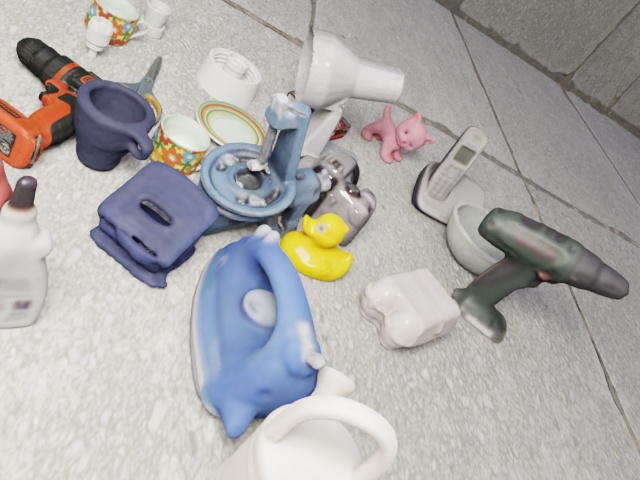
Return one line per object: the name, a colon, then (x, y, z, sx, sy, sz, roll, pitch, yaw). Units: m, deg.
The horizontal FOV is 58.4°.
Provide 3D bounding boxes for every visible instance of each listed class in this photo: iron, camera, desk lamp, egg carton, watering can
iron: (-0.061, 0.068, 0.606, 0.119, 0.141, 0.258, 11, 43, -34)
camera: (0.031, -0.087, 0.904, 0.143, 0.100, 0.137, 40, 34, 3)
desk lamp: (0.029, -0.222, 0.957, 0.204, 0.213, 0.118, 20, 38, -24)
egg carton: (0.129, 0.097, 0.809, 0.151, 0.069, 0.107, -9, 56, -47)
watering can: (-0.014, 0.181, 0.474, 0.101, 0.194, 0.172, 20, 38, -24)

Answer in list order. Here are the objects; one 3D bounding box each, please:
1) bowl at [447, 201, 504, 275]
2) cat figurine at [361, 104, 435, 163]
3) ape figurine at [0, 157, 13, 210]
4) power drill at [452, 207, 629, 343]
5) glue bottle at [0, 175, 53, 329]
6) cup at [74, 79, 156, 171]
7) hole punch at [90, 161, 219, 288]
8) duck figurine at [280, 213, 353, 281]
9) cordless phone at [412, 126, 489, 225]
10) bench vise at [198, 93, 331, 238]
bowl: (0.290, 0.012, 1.048, 0.168, 0.074, 0.167, 24, 37, -19)
cat figurine: (0.164, -0.221, 1.162, 0.067, 0.117, 0.127, -17, 62, -50)
ape figurine: (-0.328, -0.051, 0.545, 0.076, 0.092, 0.077, -7, 55, -46)
power drill: (0.321, 0.064, 0.898, 0.229, 0.208, 0.076, 39, 34, 1)
glue bottle: (-0.255, 0.011, 0.468, 0.078, 0.173, 0.037, 5, 46, -39)
cup: (-0.249, -0.122, 0.694, 0.117, 0.095, 0.092, 48, 36, 14)
hole punch: (-0.183, -0.019, 0.641, 0.108, 0.091, 0.101, 39, 34, 1)
duck figurine: (0.007, 0.003, 0.792, 0.105, 0.086, 0.077, 27, 36, -16)
cordless phone: (0.274, -0.116, 1.082, 0.148, 0.185, 0.094, 23, 37, -21)
bench vise: (-0.060, -0.099, 0.729, 0.121, 0.219, 0.208, 45, 35, 10)
